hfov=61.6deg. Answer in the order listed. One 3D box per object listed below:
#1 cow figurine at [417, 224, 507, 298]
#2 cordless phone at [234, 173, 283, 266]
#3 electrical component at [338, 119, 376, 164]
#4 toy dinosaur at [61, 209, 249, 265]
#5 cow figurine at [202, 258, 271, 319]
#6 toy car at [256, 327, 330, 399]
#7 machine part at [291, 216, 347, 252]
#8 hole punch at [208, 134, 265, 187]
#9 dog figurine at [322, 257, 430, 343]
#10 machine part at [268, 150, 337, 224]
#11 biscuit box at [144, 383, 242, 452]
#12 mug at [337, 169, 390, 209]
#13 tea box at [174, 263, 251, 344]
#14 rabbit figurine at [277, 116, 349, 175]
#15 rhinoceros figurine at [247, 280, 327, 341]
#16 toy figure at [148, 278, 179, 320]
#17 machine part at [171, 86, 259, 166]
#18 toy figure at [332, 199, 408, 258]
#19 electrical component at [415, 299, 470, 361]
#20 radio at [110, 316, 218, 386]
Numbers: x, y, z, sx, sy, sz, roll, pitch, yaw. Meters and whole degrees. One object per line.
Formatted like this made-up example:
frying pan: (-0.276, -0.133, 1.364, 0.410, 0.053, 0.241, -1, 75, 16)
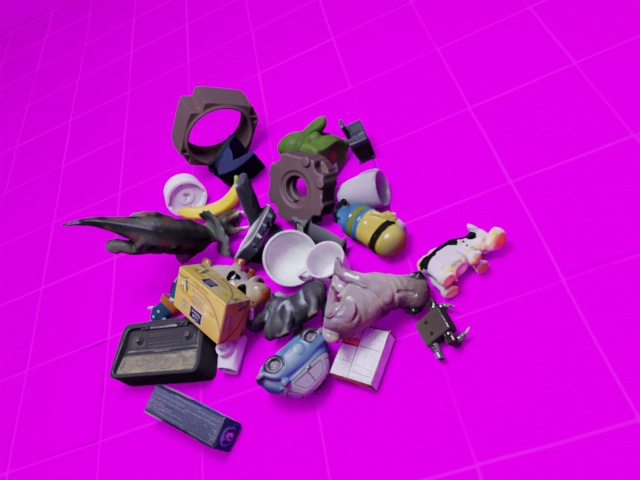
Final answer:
cow figurine: (0.274, 0.025, 1.035, 0.167, 0.068, 0.098, -39, 44, -4)
cordless phone: (-0.160, -0.045, 1.207, 0.089, 0.184, 0.146, 4, 48, 23)
electrical component: (0.087, -0.246, 1.276, 0.048, 0.119, 0.075, -23, 49, 11)
toy dinosaur: (-0.343, -0.015, 1.218, 0.192, 0.404, 0.131, -14, 80, 41)
cow figurine: (-0.195, 0.110, 1.192, 0.195, 0.085, 0.127, 2, 60, 30)
toy car: (-0.036, 0.246, 1.021, 0.162, 0.109, 0.103, -37, 72, -16)
machine part: (-0.002, -0.004, 1.189, 0.139, 0.084, 0.039, 22, 46, 27)
hole punch: (-0.212, -0.191, 1.384, 0.092, 0.142, 0.115, 33, 87, 13)
dog figurine: (0.107, 0.127, 0.998, 0.191, 0.121, 0.172, 12, 69, 4)
machine part: (-0.044, -0.119, 1.229, 0.180, 0.179, 0.056, 14, 23, 33)
biscuit box: (-0.255, 0.352, 1.069, 0.203, 0.059, 0.063, 13, 71, 33)
mug: (0.095, -0.115, 1.210, 0.107, 0.080, 0.109, -12, 50, 27)
tea box: (-0.226, 0.128, 1.111, 0.170, 0.068, 0.098, 28, 113, 37)
rabbit figurine: (-0.025, -0.233, 1.320, 0.170, 0.121, 0.159, 23, 64, 33)
rhinoceros figurine: (-0.067, 0.147, 1.095, 0.190, 0.073, 0.112, -30, 63, 21)
toy figure: (-0.335, 0.136, 1.262, 0.154, 0.057, 0.064, -47, 45, -3)
machine part: (-0.275, -0.292, 1.412, 0.087, 0.201, 0.201, 56, 136, 36)
toy figure: (0.104, -0.024, 1.142, 0.180, 0.082, 0.089, 24, 82, 31)
electrical component: (0.223, 0.159, 0.983, 0.078, 0.045, 0.102, -53, 43, 23)
radio: (-0.335, 0.243, 1.176, 0.230, 0.073, 0.131, -9, 56, 19)
